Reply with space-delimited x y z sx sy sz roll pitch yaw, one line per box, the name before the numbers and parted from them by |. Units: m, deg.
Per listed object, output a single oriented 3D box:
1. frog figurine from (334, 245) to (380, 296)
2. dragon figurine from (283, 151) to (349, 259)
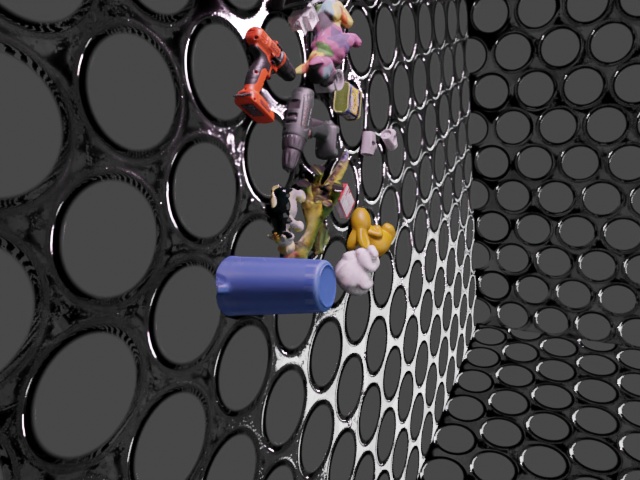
frog figurine | 0.122 0.093 1.593 0.123 0.139 0.156 -6 -26 -33
dragon figurine | 0.004 -0.073 1.458 0.418 0.122 0.237 -52 -25 -51
